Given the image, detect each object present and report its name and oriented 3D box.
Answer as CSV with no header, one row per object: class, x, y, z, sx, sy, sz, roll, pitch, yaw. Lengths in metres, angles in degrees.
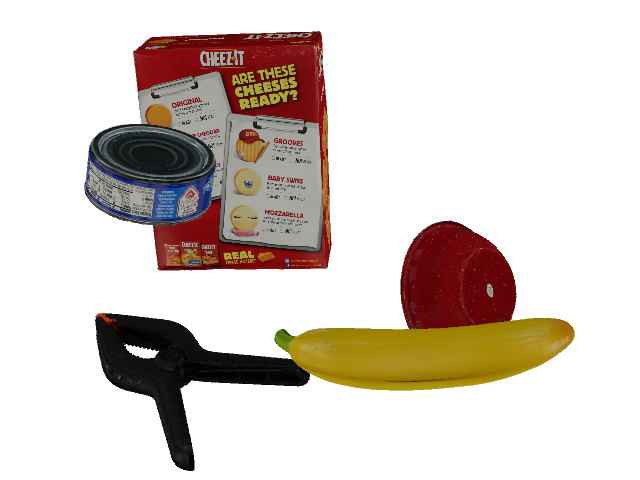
cracker box,-0.075,-0.081,0.988,0.164,0.214,0.072,-1,23,5
clamp,-0.126,0.117,0.989,0.164,0.036,0.210,-25,42,-38
banana,0.066,0.068,0.679,0.198,0.037,0.069,0,26,4
tuna can,-0.113,-0.046,0.715,0.086,0.034,0.086,9,30,-6
bowl,0.162,0.056,1.155,0.161,0.162,0.055,0,-6,-41
